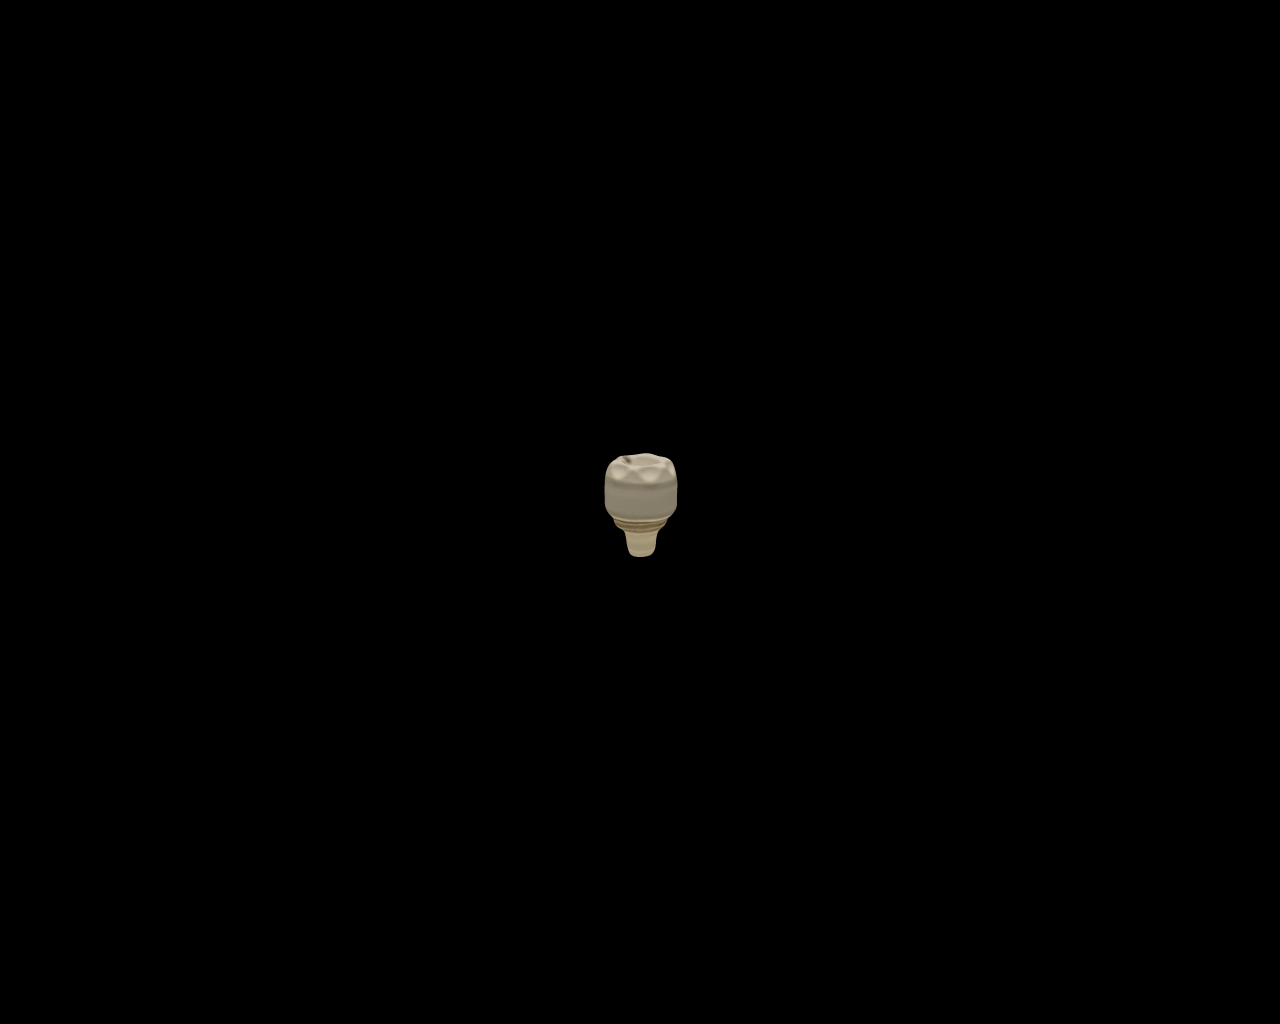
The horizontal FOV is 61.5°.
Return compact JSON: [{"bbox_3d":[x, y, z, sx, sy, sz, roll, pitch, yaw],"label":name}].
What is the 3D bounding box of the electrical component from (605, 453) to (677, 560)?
[{"bbox_3d":[0.001,-0.003,0.650,0.043,0.062,0.043,0,17,0],"label":"electrical component"}]
